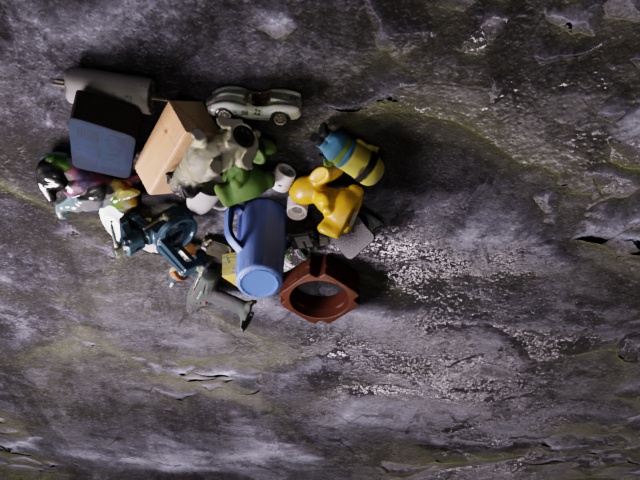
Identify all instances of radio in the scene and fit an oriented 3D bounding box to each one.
[{"bbox_3d":[-0.461,-0.217,1.155,0.131,0.073,0.229,13,159,-18],"label":"radio"}]

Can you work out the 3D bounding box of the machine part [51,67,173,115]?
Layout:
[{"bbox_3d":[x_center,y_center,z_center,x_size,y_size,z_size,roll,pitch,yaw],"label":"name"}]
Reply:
[{"bbox_3d":[-0.431,-0.308,1.115,0.243,0.079,0.079,9,135,-4],"label":"machine part"}]

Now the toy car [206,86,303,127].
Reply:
[{"bbox_3d":[-0.137,-0.283,1.125,0.202,0.073,0.056,4,139,-1],"label":"toy car"}]

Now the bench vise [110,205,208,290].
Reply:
[{"bbox_3d":[-0.374,0.011,1.305,0.241,0.223,0.128,42,132,20],"label":"bench vise"}]

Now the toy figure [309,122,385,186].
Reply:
[{"bbox_3d":[0.063,-0.186,1.200,0.180,0.089,0.082,29,137,-27],"label":"toy figure"}]

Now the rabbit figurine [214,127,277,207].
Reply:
[{"bbox_3d":[-0.181,-0.178,1.209,0.159,0.121,0.170,-10,120,23],"label":"rabbit figurine"}]

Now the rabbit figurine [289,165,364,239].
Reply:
[{"bbox_3d":[0.007,-0.103,1.262,0.173,0.122,0.162,27,121,19],"label":"rabbit figurine"}]

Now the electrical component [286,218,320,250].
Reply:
[{"bbox_3d":[-0.039,-0.006,1.369,0.075,0.048,0.119,-6,147,7],"label":"electrical component"}]

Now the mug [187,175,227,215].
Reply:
[{"bbox_3d":[-0.274,-0.107,1.314,0.109,0.081,0.107,24,142,-17],"label":"mug"}]

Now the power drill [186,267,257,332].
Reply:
[{"bbox_3d":[-0.294,0.186,1.586,0.207,0.086,0.231,31,137,9],"label":"power drill"}]

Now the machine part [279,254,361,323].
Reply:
[{"bbox_3d":[0.000,0.141,1.539,0.201,0.087,0.201,34,127,-26],"label":"machine part"}]

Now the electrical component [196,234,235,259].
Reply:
[{"bbox_3d":[-0.280,0.020,1.462,0.102,0.045,0.078,25,130,-21],"label":"electrical component"}]

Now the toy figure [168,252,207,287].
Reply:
[{"bbox_3d":[-0.382,0.082,1.520,0.154,0.058,0.064,-28,172,31],"label":"toy figure"}]

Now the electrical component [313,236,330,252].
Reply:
[{"bbox_3d":[-0.003,-0.004,1.436,0.063,0.021,0.093,-5,134,8],"label":"electrical component"}]

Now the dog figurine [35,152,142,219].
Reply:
[{"bbox_3d":[-0.532,-0.136,1.282,0.219,0.108,0.191,-9,132,6],"label":"dog figurine"}]

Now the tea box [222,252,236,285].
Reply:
[{"bbox_3d":[-0.189,0.089,1.472,0.098,0.068,0.169,-12,156,15],"label":"tea box"}]

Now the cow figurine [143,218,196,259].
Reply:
[{"bbox_3d":[-0.424,0.016,1.451,0.167,0.068,0.098,31,135,-20],"label":"cow figurine"}]

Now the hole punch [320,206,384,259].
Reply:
[{"bbox_3d":[0.087,-0.032,1.371,0.116,0.092,0.142,48,129,0],"label":"hole punch"}]

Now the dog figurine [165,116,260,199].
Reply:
[{"bbox_3d":[-0.226,-0.168,1.144,0.172,0.121,0.190,-15,172,-35],"label":"dog figurine"}]
